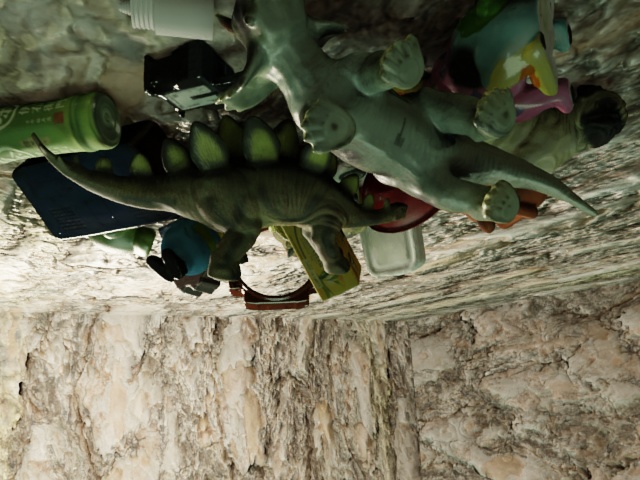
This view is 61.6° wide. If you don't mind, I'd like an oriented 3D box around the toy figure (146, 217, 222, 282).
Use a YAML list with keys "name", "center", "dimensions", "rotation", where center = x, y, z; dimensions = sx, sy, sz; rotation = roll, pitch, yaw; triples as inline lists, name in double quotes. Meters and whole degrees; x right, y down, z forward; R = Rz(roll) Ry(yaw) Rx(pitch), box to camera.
- name: "toy figure"
  center: [-0.165, -0.004, 0.775]
  dimensions: [0.082, 0.180, 0.089]
  rotation: [9, 129, 24]

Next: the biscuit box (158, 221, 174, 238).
- name: "biscuit box"
  center: [-0.191, -0.026, 0.991]
  dimensions: [0.202, 0.059, 0.063]
  rotation: [-21, -178, -44]

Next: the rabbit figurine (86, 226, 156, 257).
- name: "rabbit figurine"
  center: [-0.356, -0.066, 0.914]
  dimensions: [0.159, 0.121, 0.170]
  rotation: [8, 145, -12]

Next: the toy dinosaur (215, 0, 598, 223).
- name: "toy dinosaur"
  center: [0.066, -0.107, 0.505]
  dimensions: [0.404, 0.131, 0.192]
  rotation: [27, -173, -28]

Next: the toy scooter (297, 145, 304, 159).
- name: "toy scooter"
  center: [-0.075, -0.111, 0.801]
  dimensions: [0.135, 0.075, 0.183]
  rotation: [-11, 166, 30]

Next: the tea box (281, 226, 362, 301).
- name: "tea box"
  center: [-0.002, -0.003, 0.840]
  dimensions: [0.068, 0.169, 0.098]
  rotation: [-27, -169, 13]

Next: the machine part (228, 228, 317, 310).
- name: "machine part"
  center: [-0.093, 0.044, 1.139]
  dimensions: [0.201, 0.201, 0.087]
  rotation: [-2, 161, -3]

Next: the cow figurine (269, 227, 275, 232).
- name: "cow figurine"
  center: [-0.134, -0.058, 0.922]
  dimensions: [0.167, 0.098, 0.068]
  rotation: [-12, 143, -47]

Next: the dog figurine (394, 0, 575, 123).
- name: "dog figurine"
  center: [0.143, -0.168, 0.568]
  dimensions: [0.219, 0.108, 0.191]
  rotation: [-10, 165, 36]

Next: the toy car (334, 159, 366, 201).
- name: "toy car"
  center: [0.035, -0.109, 0.827]
  dimensions: [0.056, 0.073, 0.201]
  rotation: [-2, 165, -2]

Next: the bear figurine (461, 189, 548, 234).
- name: "bear figurine"
  center: [0.273, -0.067, 0.859]
  dimensions: [0.196, 0.120, 0.132]
  rotation: [-22, 172, -33]

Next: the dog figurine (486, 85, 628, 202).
- name: "dog figurine"
  center: [0.276, -0.157, 0.704]
  dimensions: [0.190, 0.172, 0.121]
  rotation: [-41, -170, 8]

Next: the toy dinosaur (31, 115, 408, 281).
- name: "toy dinosaur"
  center: [-0.096, -0.055, 0.674]
  dimensions: [0.471, 0.198, 0.105]
  rotation: [-1, -167, -20]

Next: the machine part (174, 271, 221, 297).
- name: "machine part"
  center: [-0.246, 0.024, 1.090]
  dimensions: [0.179, 0.179, 0.056]
  rotation: [-14, 158, 36]

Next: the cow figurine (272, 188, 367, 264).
- name: "cow figurine"
  center: [0.000, -0.031, 1.019]
  dimensions: [0.195, 0.127, 0.085]
  rotation: [-12, 160, 22]

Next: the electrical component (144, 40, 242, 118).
- name: "electrical component"
  center: [-0.125, -0.178, 0.587]
  dimensions: [0.119, 0.047, 0.074]
  rotation: [-10, 164, 23]

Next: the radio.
- name: "radio"
  center: [-0.307, -0.082, 0.765]
  dimensions: [0.230, 0.073, 0.130]
  rotation: [-9, 126, 19]
